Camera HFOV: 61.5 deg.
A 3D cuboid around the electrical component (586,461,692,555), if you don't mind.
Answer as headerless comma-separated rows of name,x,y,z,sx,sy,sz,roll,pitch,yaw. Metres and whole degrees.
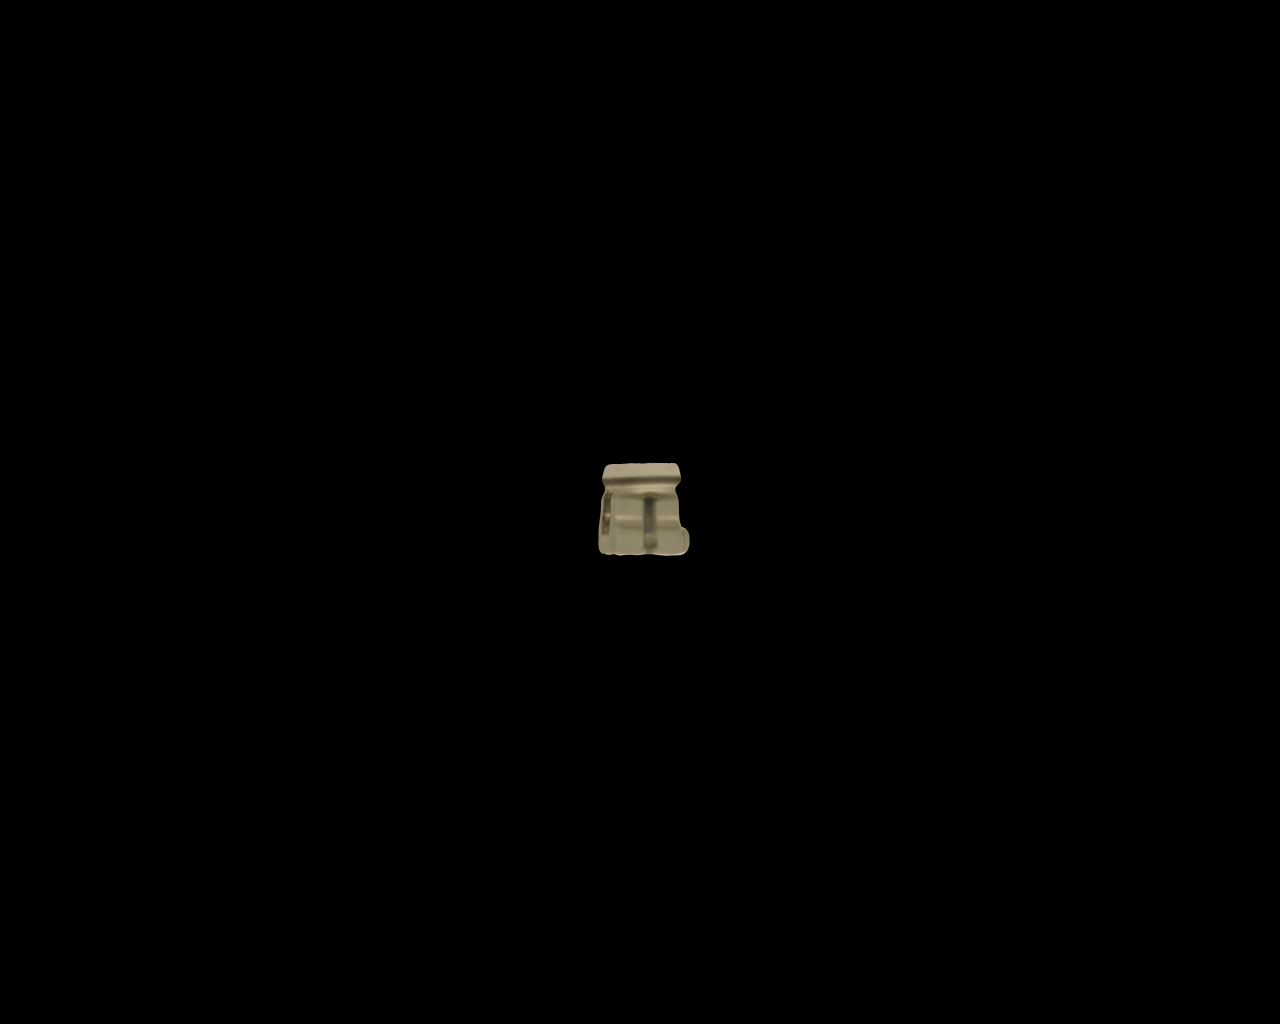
electrical component,0.001,-0.003,0.650,0.066,0.055,0.048,0,0,-21
